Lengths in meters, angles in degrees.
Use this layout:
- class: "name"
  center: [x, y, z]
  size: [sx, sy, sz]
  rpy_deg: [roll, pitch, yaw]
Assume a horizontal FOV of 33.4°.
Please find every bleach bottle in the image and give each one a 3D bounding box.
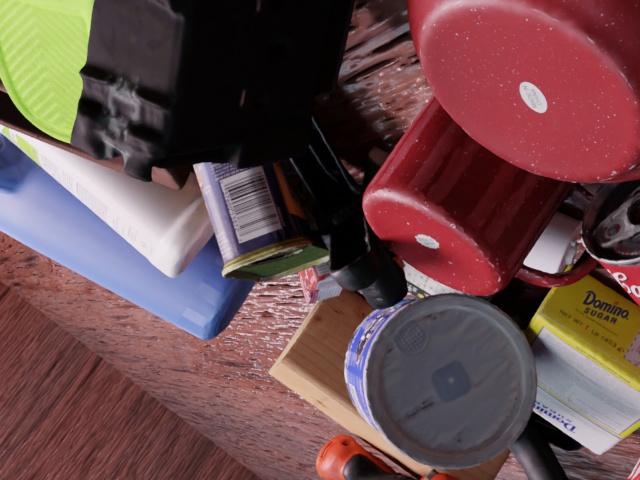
- class: "bleach bottle"
  center: [-0.187, -0.075, 0.794]
  size: [0.251, 0.068, 0.103]
  rpy_deg: [38, 162, 0]

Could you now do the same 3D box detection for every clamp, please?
- class: "clamp"
  center: [0.011, -0.022, 0.629]
  size: [0.164, 0.036, 0.210]
  rpy_deg: [65, -173, 21]
- class: "clamp"
  center: [0.151, 0.130, 0.812]
  size: [0.171, 0.039, 0.120]
  rpy_deg: [53, -160, -2]

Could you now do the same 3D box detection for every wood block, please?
- class: "wood block"
  center: [0.067, 0.138, 0.945]
  size: [0.206, 0.090, 0.091]
  rpy_deg: [35, 164, 0]

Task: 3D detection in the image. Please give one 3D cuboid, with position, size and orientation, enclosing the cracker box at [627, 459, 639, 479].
- class: "cracker box"
  center: [0.276, 0.142, 0.602]
  size: [0.164, 0.072, 0.214]
  rpy_deg: [29, 161, 16]

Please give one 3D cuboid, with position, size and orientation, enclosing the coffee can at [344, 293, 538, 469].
- class: "coffee can"
  center: [0.072, 0.087, 0.690]
  size: [0.103, 0.103, 0.140]
  rpy_deg: [36, 175, 0]

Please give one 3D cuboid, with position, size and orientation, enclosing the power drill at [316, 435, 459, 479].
- class: "power drill"
  center: [0.096, 0.245, 0.920]
  size: [0.184, 0.057, 0.188]
  rpy_deg: [40, 163, -14]

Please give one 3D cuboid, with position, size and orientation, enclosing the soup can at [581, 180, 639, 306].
- class: "soup can"
  center: [0.171, 0.014, 0.466]
  size: [0.102, 0.068, 0.069]
  rpy_deg: [43, 161, -24]

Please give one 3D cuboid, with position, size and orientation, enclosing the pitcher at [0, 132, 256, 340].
- class: "pitcher"
  center: [-0.167, -0.019, 0.941]
  size: [0.243, 0.149, 0.145]
  rpy_deg: [31, 147, 4]

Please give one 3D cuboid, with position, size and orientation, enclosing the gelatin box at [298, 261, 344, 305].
- class: "gelatin box"
  center: [-0.005, 0.001, 0.751]
  size: [0.089, 0.030, 0.073]
  rpy_deg: [109, 144, -76]

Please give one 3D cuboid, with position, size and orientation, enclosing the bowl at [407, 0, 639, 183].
- class: "bowl"
  center: [0.089, -0.072, 0.396]
  size: [0.162, 0.055, 0.162]
  rpy_deg: [31, 157, 14]

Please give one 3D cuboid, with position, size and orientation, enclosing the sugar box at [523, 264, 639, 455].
- class: "sugar box"
  center: [0.171, 0.082, 0.682]
  size: [0.093, 0.048, 0.176]
  rpy_deg: [34, 166, 12]

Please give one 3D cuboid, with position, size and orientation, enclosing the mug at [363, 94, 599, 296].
- class: "mug"
  center: [0.084, -0.021, 0.515]
  size: [0.117, 0.081, 0.093]
  rpy_deg: [34, 162, 6]

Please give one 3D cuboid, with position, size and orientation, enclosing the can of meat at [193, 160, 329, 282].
- class: "can of meat"
  center: [-0.035, -0.023, 0.659]
  size: [0.102, 0.057, 0.084]
  rpy_deg: [17, -126, -75]
